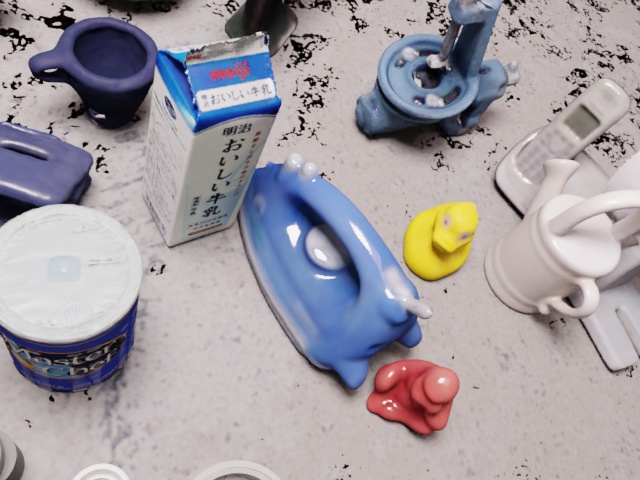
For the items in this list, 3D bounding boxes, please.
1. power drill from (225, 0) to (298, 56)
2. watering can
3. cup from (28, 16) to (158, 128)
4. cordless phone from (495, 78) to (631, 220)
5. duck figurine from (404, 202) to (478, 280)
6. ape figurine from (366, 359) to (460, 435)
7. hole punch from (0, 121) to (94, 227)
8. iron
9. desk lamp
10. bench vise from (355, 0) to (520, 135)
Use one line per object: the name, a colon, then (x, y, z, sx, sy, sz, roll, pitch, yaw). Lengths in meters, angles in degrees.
power drill: (-0.043, -0.332, 0.670, 0.075, 0.208, 0.230, 29, 56, -3)
watering can: (0.269, -0.007, 0.621, 0.101, 0.194, 0.172, -15, 69, -27)
cup: (-0.223, -0.156, 0.573, 0.118, 0.095, 0.091, -17, 70, -28)
cordless phone: (0.317, -0.091, 0.691, 0.147, 0.185, 0.094, 47, 57, 8)
duck figurine: (0.147, -0.012, 0.642, 0.077, 0.086, 0.105, 39, 56, 3)
ape figurine: (0.096, 0.141, 0.535, 0.076, 0.092, 0.077, -23, 73, -29)
hole punch: (-0.267, -0.061, 0.507, 0.109, 0.091, 0.101, 17, 58, -11)
iron: (0.005, 0.002, 0.547, 0.119, 0.141, 0.258, -29, 76, -31)
desk lamp: (0.381, 0.013, 0.642, 0.118, 0.213, 0.203, -13, 68, -26)
bench vise: (0.160, -0.218, 0.679, 0.208, 0.219, 0.121, -30, 76, -31)
